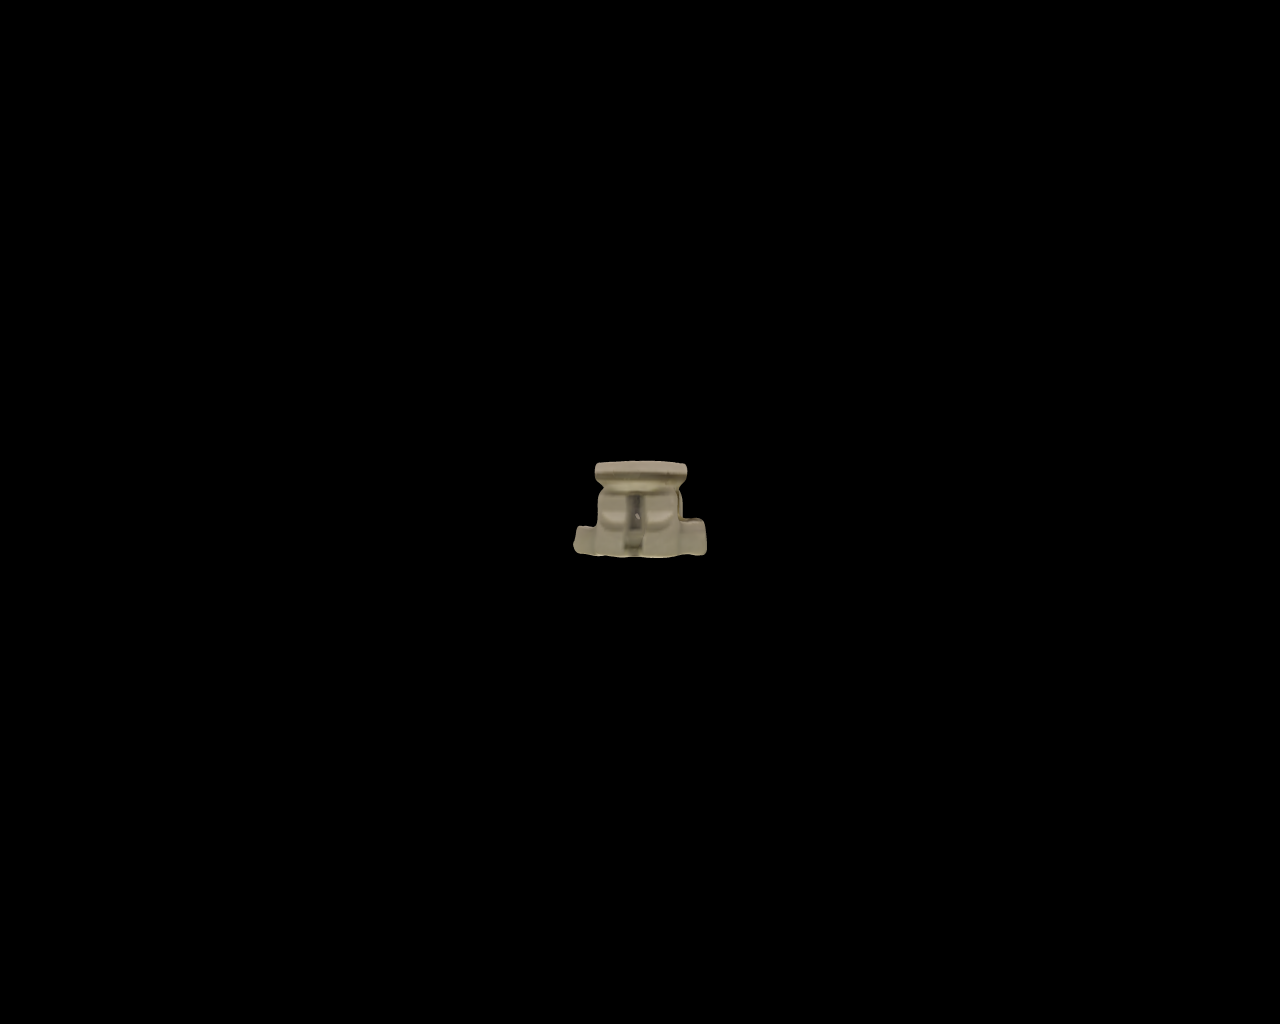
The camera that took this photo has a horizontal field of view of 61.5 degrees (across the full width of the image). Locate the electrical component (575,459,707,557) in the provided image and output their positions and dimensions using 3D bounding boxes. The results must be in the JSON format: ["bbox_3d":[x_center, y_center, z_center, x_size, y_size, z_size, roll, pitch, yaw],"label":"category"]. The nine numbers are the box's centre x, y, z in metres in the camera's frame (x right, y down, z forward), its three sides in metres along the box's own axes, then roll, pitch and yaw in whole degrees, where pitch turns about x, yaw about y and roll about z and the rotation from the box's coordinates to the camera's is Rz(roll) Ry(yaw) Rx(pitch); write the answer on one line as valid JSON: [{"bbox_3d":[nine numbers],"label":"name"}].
[{"bbox_3d":[0.001,-0.003,0.650,0.078,0.057,0.058,0,0,9],"label":"electrical component"}]
